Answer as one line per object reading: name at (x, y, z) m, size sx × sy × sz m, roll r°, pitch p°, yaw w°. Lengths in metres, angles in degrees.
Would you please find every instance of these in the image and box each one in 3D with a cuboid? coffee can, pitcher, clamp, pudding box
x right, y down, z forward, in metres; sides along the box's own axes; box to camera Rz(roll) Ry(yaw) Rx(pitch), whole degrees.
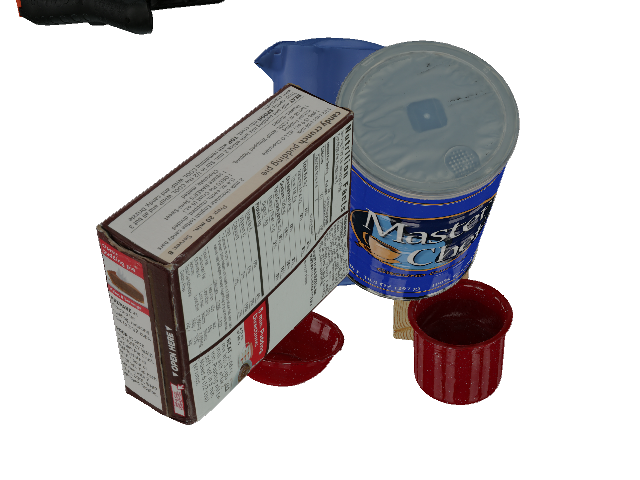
coffee can at (0.057, -0.038, 0.650) m, size 0.103 × 0.103 × 0.140 m, roll 0°, pitch -27°, yaw -2°
pitcher at (0.023, -0.082, 1.084) m, size 0.149 × 0.243 × 0.144 m, roll 11°, pitch 15°, yaw 32°
clamp at (-0.158, -0.187, 0.821) m, size 0.172 × 0.039 × 0.120 m, roll 14°, pitch 25°, yaw 32°
pudding box at (-0.032, 0.004, 0.419) m, size 0.039 × 0.090 × 0.113 m, roll 24°, pitch 47°, yaw 25°

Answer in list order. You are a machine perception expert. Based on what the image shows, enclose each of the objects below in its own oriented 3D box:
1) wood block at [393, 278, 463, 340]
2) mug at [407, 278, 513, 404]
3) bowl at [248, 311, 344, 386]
wood block at (0.171, 0.069, 1.621) m, size 0.091 × 0.090 × 0.206 m, roll 4°, pitch 22°, yaw 12°
mug at (0.126, 0.087, 0.981) m, size 0.093 × 0.081 × 0.117 m, roll -2°, pitch 39°, yaw 3°
bowl at (-0.052, 0.140, 1.362) m, size 0.162 × 0.055 × 0.162 m, roll 5°, pitch 22°, yaw -2°
